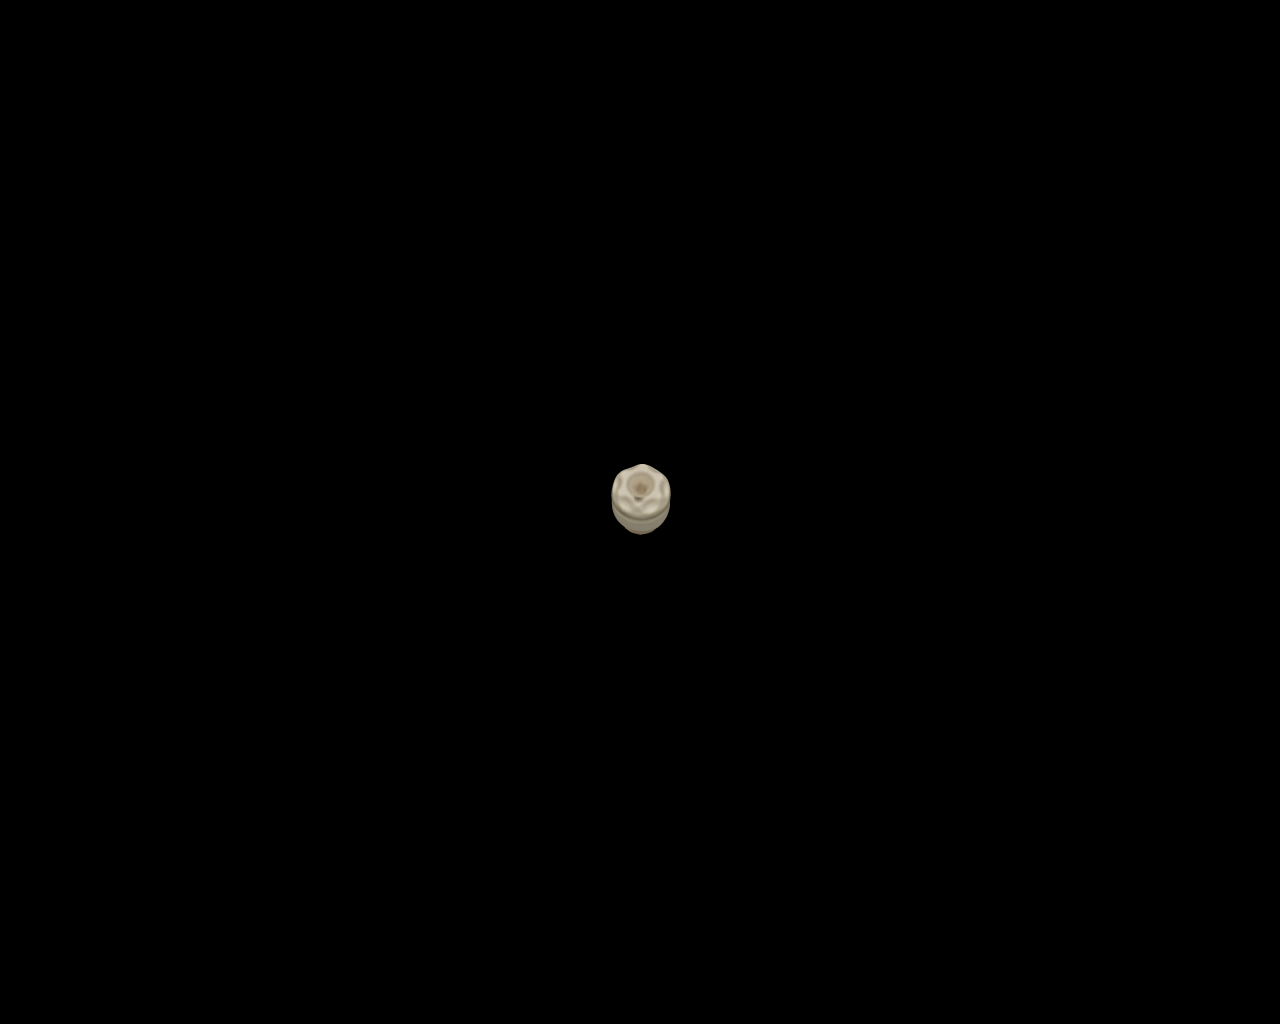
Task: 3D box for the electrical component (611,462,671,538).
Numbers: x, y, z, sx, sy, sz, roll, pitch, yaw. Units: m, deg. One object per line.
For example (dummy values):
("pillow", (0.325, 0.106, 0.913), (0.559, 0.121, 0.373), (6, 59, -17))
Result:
("electrical component", (0.001, -0.003, 0.650), (0.035, 0.035, 0.061), (0, -27, 0))
